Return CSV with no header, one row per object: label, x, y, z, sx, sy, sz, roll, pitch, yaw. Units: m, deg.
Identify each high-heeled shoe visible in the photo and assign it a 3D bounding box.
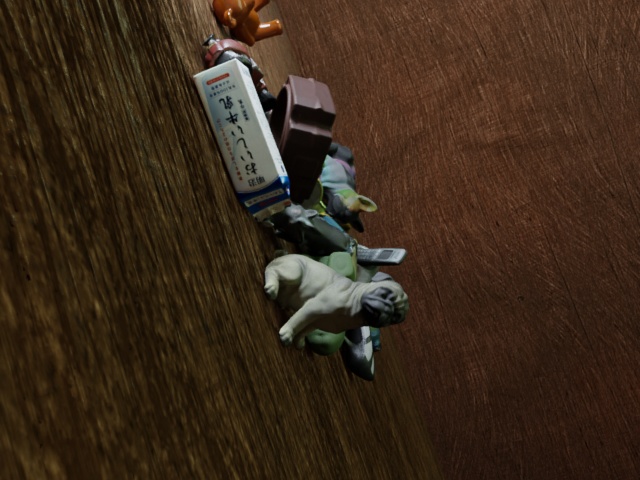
high-heeled shoe,0.103,0.224,1.297,0.145,0.086,0.249,53,26,-8

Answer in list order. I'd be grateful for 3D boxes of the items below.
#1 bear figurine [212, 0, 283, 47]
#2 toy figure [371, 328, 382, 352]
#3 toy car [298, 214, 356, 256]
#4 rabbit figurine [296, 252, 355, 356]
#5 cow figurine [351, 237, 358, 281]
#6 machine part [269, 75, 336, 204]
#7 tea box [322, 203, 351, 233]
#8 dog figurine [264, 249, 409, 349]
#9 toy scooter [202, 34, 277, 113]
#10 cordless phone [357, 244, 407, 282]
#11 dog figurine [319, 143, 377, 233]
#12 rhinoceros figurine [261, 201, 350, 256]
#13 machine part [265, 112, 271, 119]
bear figurine,-0.169,-0.521,1.215,0.196,0.132,0.120,-27,92,-88
toy figure,0.108,0.217,1.436,0.089,0.082,0.180,95,-29,-81
toy car,-0.002,-0.004,1.159,0.102,0.109,0.162,35,18,-40
rabbit figurine,0.004,0.122,0.952,0.159,0.121,0.170,68,23,-68
cow figurine,0.049,0.085,1.216,0.127,0.086,0.194,42,51,-81
machine part,-0.048,-0.186,1.001,0.202,0.087,0.200,-99,-155,-52
tea box,0.008,-0.070,1.336,0.170,0.098,0.068,-101,-152,-47
dog figurine,0.024,0.069,0.818,0.121,0.191,0.172,23,46,-80
toy scooter,-0.154,-0.310,0.960,0.135,0.075,0.183,56,11,22
cordless phone,0.117,0.075,1.303,0.146,0.184,0.088,-50,119,-33
dog figurine,0.059,-0.123,1.290,0.191,0.108,0.219,-21,62,-47
rhinoceros figurine,-0.034,-0.022,0.935,0.190,0.073,0.112,31,-1,-31
machine part,-0.095,-0.252,1.215,0.243,0.079,0.079,-78,147,-76
